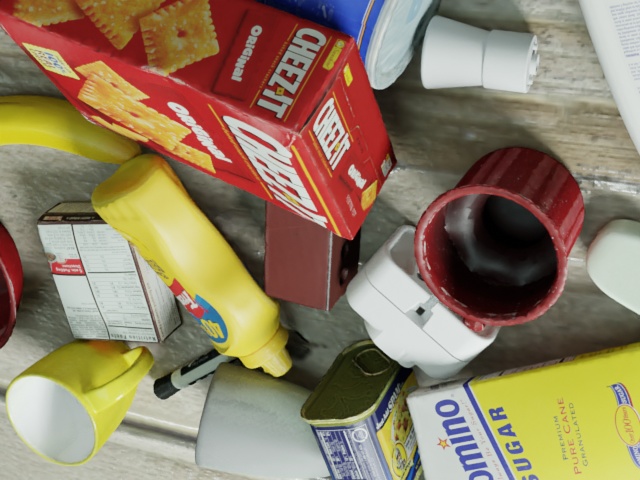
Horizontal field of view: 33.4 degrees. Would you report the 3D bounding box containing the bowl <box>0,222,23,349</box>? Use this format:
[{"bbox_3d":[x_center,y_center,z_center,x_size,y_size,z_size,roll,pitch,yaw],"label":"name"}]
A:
[{"bbox_3d":[-0.308,0.019,0.906,0.162,0.055,0.162,12,121,21],"label":"bowl"}]

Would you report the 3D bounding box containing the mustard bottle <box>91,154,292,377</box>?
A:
[{"bbox_3d":[-0.082,0.026,0.774,0.191,0.058,0.096,52,162,-20],"label":"mustard bottle"}]

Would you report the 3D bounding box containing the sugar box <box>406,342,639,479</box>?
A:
[{"bbox_3d":[0.152,0.125,0.692,0.176,0.048,0.093,-16,86,15],"label":"sugar box"}]

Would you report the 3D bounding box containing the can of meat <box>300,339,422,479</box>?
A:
[{"bbox_3d":[0.039,0.132,0.760,0.058,0.102,0.084,-8,114,30],"label":"can of meat"}]

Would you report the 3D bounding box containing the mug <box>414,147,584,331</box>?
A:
[{"bbox_3d":[0.113,0.003,0.663,0.093,0.081,0.117,19,123,17],"label":"mug"}]

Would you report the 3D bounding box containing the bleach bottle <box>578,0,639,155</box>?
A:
[{"bbox_3d":[0.201,-0.085,0.583,0.103,0.068,0.251,-8,114,30],"label":"bleach bottle"}]

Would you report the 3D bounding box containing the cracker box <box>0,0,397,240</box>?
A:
[{"bbox_3d":[-0.071,-0.091,0.650,0.214,0.072,0.164,25,168,20],"label":"cracker box"}]

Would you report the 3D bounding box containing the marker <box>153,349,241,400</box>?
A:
[{"bbox_3d":[-0.095,0.103,0.863,0.121,0.020,0.020,-30,100,36],"label":"marker"}]

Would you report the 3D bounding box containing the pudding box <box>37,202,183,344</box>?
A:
[{"bbox_3d":[-0.167,0.026,0.848,0.090,0.039,0.113,0,118,26],"label":"pudding box"}]

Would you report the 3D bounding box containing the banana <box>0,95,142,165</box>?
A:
[{"bbox_3d":[-0.227,-0.081,0.825,0.198,0.037,0.069,-4,130,30],"label":"banana"}]

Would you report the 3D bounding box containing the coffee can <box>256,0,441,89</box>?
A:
[{"bbox_3d":[-0.004,-0.163,0.621,0.140,0.102,0.103,28,125,12],"label":"coffee can"}]

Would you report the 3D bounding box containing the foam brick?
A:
[{"bbox_3d":[-0.005,0.001,0.741,0.051,0.052,0.078,14,122,20],"label":"foam brick"}]
